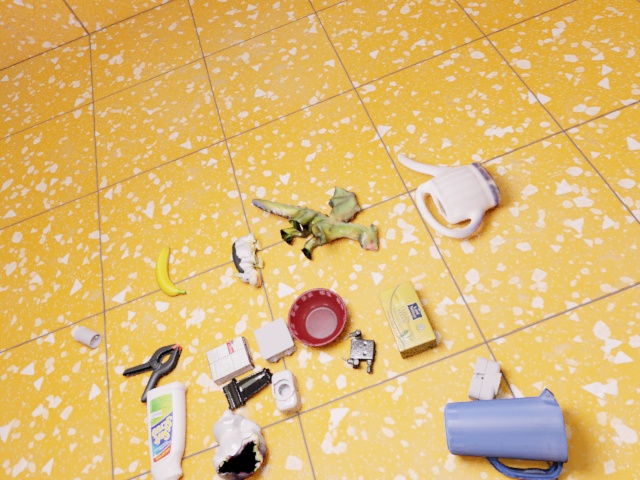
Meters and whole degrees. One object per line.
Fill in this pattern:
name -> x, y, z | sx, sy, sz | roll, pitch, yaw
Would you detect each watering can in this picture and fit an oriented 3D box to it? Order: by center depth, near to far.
watering can -> 0.373, -0.160, 1.478 | 0.224, 0.102, 0.355 | -22, 56, 0

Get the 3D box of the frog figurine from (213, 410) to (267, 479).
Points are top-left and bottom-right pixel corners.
frog figurine -> -0.205, 0.495, 1.245 | 0.138, 0.121, 0.160 | -56, 26, -10

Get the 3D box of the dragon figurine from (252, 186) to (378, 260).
dragon figurine -> 0.005, -0.078, 1.550 | 0.246, 0.119, 0.415 | -35, 57, -28
